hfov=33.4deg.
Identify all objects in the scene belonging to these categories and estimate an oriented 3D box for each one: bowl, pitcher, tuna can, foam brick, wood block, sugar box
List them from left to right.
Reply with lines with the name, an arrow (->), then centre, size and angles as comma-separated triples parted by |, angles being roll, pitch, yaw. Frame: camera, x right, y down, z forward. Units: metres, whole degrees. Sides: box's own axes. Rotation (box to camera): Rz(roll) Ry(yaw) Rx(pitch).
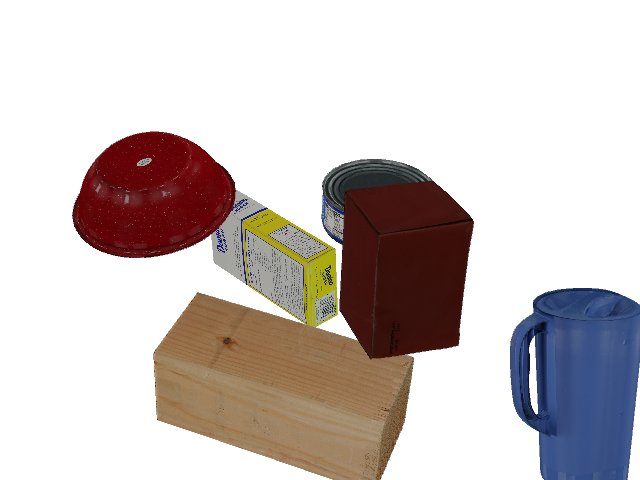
bowl -> -0.165, -0.056, 1.028 | 0.162, 0.055, 0.162 | -4, 42, 3
sugar box -> -0.054, 0.017, 1.189 | 0.048, 0.093, 0.176 | -26, 41, -31
wood block -> -0.032, 0.130, 0.935 | 0.206, 0.090, 0.090 | 16, 41, 15
tuna can -> 0.043, -0.026, 0.804 | 0.086, 0.034, 0.086 | 2, 34, -1
foam brick -> 0.043, 0.015, 0.559 | 0.053, 0.078, 0.051 | -7, 31, -17
pitcher -> 0.319, 0.188, 1.318 | 0.149, 0.243, 0.144 | 4, 15, 21
